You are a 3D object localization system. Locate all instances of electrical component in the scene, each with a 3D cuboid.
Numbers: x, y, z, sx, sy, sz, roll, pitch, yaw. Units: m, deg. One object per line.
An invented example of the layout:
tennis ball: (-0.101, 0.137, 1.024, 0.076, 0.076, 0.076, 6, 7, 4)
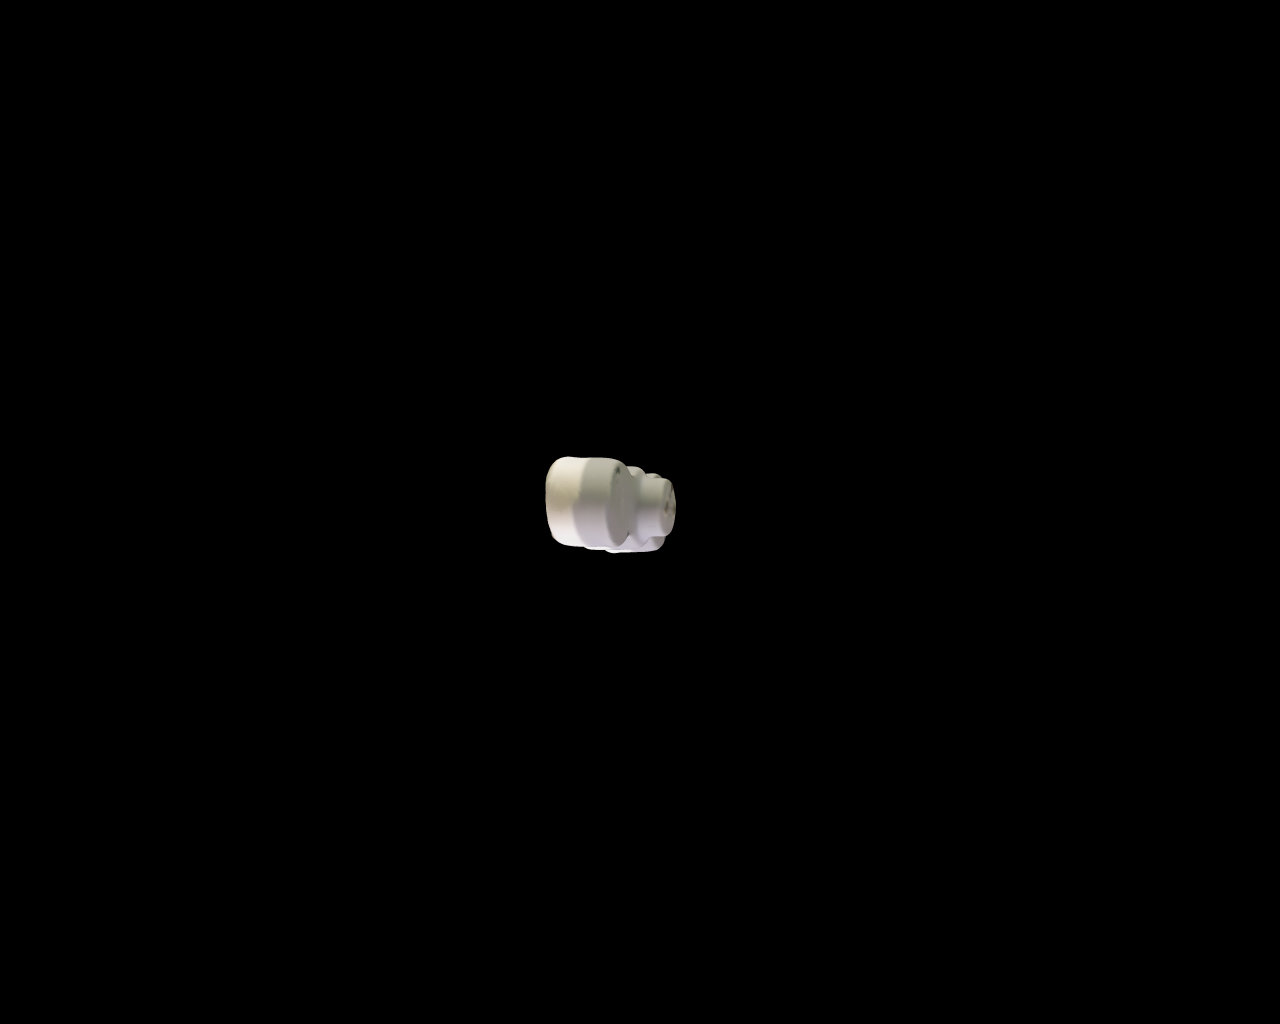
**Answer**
electrical component: (0.001, -0.003, 0.650, 0.074, 0.052, 0.138, -1, -5, 15)
